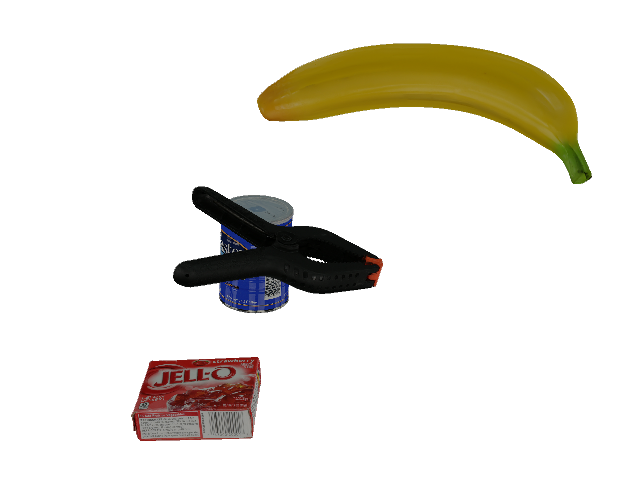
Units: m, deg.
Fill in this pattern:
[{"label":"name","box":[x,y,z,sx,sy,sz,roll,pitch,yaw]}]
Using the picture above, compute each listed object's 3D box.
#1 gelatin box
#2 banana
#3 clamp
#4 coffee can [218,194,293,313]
[{"label":"gelatin box","box":[-0.093,0.119,0.812,0.089,0.030,0.073,-2,25,4]},{"label":"banana","box":[0.064,-0.085,0.622,0.198,0.069,0.037,12,-34,12]},{"label":"clamp","box":[-0.044,0.016,1.059,0.210,0.036,0.164,16,32,-1]},{"label":"coffee can","box":[-0.092,0.018,1.520,0.103,0.140,0.103,3,24,-1]}]
